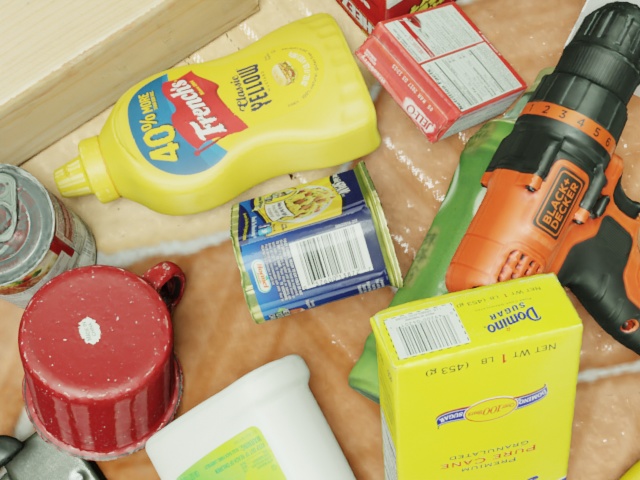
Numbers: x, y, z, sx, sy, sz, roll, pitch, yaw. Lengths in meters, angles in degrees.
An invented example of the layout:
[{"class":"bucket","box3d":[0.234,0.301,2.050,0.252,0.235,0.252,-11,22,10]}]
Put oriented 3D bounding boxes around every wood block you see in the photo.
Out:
[{"class":"wood block","box3d":[-0.149,-0.134,0.644,0.206,0.090,0.091,-34,79,-5]}]

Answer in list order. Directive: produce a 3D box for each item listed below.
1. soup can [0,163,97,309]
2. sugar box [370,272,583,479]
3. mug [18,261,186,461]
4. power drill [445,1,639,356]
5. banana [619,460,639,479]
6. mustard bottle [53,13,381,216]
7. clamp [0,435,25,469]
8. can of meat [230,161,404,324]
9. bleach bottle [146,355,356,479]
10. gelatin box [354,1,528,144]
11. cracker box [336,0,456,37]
[{"class":"soup can","box3d":[-0.171,0.002,0.610,0.068,0.102,0.068,0,78,2]},{"class":"sugar box","box3d":[0.079,0.102,0.546,0.093,0.176,0.048,-12,38,-5]},{"class":"mug","box3d":[-0.115,0.058,0.599,0.093,0.081,0.117,37,63,12]},{"class":"power drill","box3d":[0.174,-0.011,0.581,0.187,0.057,0.184,32,84,-21]},{"class":"banana","box3d":[0.154,0.168,0.582,0.037,0.069,0.198,42,91,23]},{"class":"mustard bottle","box3d":[-0.067,-0.066,0.641,0.191,0.058,0.096,-20,60,-1]},{"class":"clamp","box3d":[-0.255,0.188,0.603,0.210,0.036,0.164,2,89,7]},{"class":"can of meat","box3d":[-0.004,0.001,0.605,0.084,0.102,0.057,-16,108,2]},{"class":"bleach bottle","box3d":[0.006,0.195,0.576,0.103,0.068,0.251,-35,80,24]},{"class":"gelatin box","box3d":[0.073,-0.101,0.635,0.073,0.030,0.089,51,41,11]},{"class":"cracker box","box3d":[0.078,-0.213,0.588,0.164,0.213,0.072,-38,78,-6]}]
